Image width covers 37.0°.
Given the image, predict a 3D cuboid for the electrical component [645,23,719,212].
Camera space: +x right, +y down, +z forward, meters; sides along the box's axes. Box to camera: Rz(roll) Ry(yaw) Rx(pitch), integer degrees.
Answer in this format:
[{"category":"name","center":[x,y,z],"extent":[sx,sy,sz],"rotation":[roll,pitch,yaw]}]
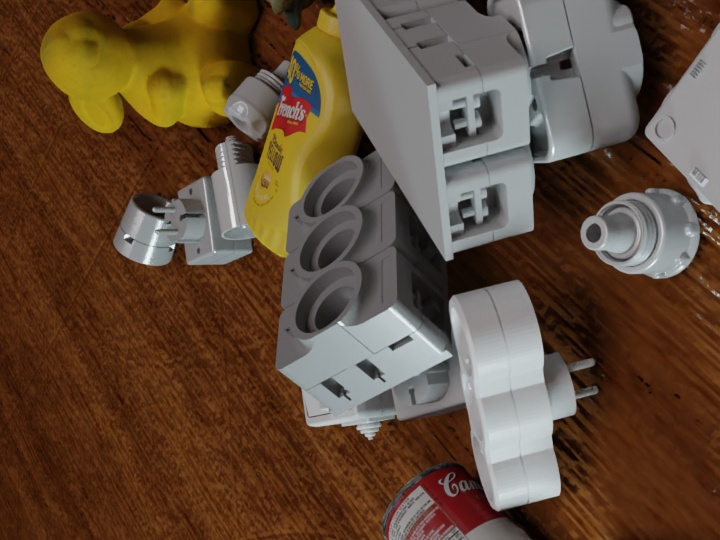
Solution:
[{"category":"electrical component","center":[0.193,-0.070,0.502],"extent":[0.099,0.048,0.099],"rotation":[57,132,34]}]

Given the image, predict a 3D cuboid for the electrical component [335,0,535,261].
[{"category":"electrical component","center":[0.042,-0.105,0.622],"extent":[0.186,0.060,0.105],"rotation":[-117,14,-52]}]

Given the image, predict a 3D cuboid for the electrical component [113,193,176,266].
[{"category":"electrical component","center":[-0.192,-0.038,0.982],"extent":[0.055,0.055,0.047],"rotation":[46,121,40]}]

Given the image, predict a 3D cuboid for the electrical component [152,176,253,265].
[{"category":"electrical component","center":[-0.137,-0.041,0.894],"extent":[0.047,0.077,0.065],"rotation":[-20,76,50]}]

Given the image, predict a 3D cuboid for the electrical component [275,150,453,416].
[{"category":"electrical component","center":[0.000,0.000,0.665],"extent":[0.089,0.062,0.150],"rotation":[-31,36,26]}]

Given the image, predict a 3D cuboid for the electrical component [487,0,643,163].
[{"category":"electrical component","center":[0.112,-0.111,0.578],"extent":[0.054,0.059,0.095],"rotation":[-154,49,-78]}]

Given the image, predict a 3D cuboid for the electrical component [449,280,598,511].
[{"category":"electrical component","center":[0.099,0.069,0.608],"extent":[0.052,0.074,0.138],"rotation":[-112,9,-64]}]

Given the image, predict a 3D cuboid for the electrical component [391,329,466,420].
[{"category":"electrical component","center":[0.044,0.064,0.671],"extent":[0.083,0.076,0.047],"rotation":[-25,71,49]}]

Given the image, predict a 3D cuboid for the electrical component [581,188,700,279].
[{"category":"electrical component","center":[0.141,-0.019,0.558],"extent":[0.048,0.062,0.048],"rotation":[2,93,52]}]

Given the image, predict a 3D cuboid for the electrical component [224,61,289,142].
[{"category":"electrical component","center":[-0.071,-0.133,0.829],"extent":[0.062,0.043,0.043],"rotation":[-51,40,-12]}]

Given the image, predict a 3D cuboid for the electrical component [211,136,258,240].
[{"category":"electrical component","center":[-0.097,-0.069,0.870],"extent":[0.043,0.043,0.081],"rotation":[-26,71,49]}]

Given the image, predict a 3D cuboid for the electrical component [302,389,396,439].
[{"category":"electrical component","center":[-0.007,0.071,0.747],"extent":[0.062,0.061,0.096],"rotation":[-20,76,50]}]
